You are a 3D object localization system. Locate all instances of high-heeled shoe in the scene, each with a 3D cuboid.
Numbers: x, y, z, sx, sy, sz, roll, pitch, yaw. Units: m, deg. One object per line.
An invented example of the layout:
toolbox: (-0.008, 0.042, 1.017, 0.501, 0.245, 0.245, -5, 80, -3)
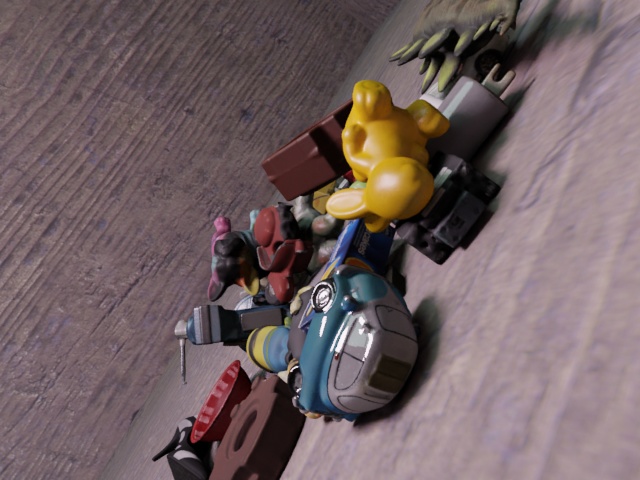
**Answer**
high-heeled shoe: (-0.217, 0.384, 0.995, 0.145, 0.086, 0.249, -28, 12, -36)

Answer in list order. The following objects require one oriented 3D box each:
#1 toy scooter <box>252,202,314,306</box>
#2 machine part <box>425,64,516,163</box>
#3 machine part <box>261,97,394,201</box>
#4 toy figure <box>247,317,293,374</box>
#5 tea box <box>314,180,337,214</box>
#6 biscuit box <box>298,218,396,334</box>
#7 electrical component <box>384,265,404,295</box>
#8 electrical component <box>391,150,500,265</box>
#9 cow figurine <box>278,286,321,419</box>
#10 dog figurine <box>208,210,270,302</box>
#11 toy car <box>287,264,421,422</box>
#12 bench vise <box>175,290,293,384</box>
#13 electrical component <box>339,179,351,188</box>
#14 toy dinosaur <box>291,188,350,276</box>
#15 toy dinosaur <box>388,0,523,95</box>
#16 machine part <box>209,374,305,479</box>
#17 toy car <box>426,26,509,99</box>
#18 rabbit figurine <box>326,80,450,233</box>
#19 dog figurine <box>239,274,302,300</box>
toy scooter: (-0.059, 0.007, 0.885, 0.135, 0.075, 0.184, 128, 138, -51)
machine part: (0.166, -0.126, 0.713, 0.243, 0.079, 0.079, -54, 12, 16)
machine part: (0.020, -0.156, 0.871, 0.201, 0.087, 0.201, -21, 17, 49)
toy figure: (-0.055, 0.162, 0.807, 0.082, 0.089, 0.180, -53, 7, -18)
tea box: (-0.017, -0.069, 1.214, 0.098, 0.068, 0.169, -69, -1, -52)
biscuit box: (0.041, 0.044, 0.688, 0.059, 0.063, 0.203, -47, 12, 41)
electrical component: (0.079, 0.071, 0.675, 0.063, 0.021, 0.094, -51, 13, 30)
electrical component: (0.142, -0.039, 0.628, 0.115, 0.058, 0.134, -56, 11, 13)
cow figurine: (-0.006, 0.132, 0.671, 0.068, 0.098, 0.167, -40, 19, 36)
dog figurine: (-0.148, 0.052, 0.988, 0.219, 0.109, 0.191, -94, -1, -55)
toy car: (0.041, 0.111, 0.535, 0.103, 0.109, 0.161, 12, 77, 59)
bench vise: (-0.138, 0.162, 0.985, 0.224, 0.129, 0.240, -20, -14, 3)
electrical component: (0.074, -0.116, 1.137, 0.119, 0.048, 0.075, -47, 15, 37)
toy dinosaur: (0.004, 0.000, 0.971, 0.405, 0.131, 0.192, -120, 47, -69)
toy dinosaur: (0.202, -0.310, 0.773, 0.198, 0.105, 0.471, -55, 9, 6)
machine part: (-0.087, 0.268, 0.735, 0.179, 0.056, 0.179, -53, 14, 18)
toy car: (0.227, -0.259, 0.879, 0.201, 0.056, 0.073, -47, 15, 35)
rabbit figurine: (0.073, -0.082, 0.623, 0.162, 0.122, 0.173, -54, 30, 28)
dog figurine: (-0.106, 0.050, 1.220, 0.172, 0.121, 0.191, -60, 9, 17)
